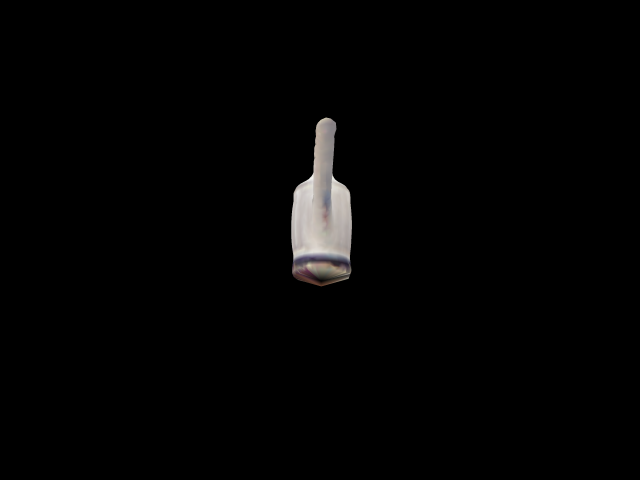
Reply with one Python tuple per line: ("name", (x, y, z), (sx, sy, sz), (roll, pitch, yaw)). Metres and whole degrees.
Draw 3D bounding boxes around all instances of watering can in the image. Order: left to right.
("watering can", (0.003, -0.043, 0.850), (0.104, 0.227, 0.343), (0, -14, 0))
